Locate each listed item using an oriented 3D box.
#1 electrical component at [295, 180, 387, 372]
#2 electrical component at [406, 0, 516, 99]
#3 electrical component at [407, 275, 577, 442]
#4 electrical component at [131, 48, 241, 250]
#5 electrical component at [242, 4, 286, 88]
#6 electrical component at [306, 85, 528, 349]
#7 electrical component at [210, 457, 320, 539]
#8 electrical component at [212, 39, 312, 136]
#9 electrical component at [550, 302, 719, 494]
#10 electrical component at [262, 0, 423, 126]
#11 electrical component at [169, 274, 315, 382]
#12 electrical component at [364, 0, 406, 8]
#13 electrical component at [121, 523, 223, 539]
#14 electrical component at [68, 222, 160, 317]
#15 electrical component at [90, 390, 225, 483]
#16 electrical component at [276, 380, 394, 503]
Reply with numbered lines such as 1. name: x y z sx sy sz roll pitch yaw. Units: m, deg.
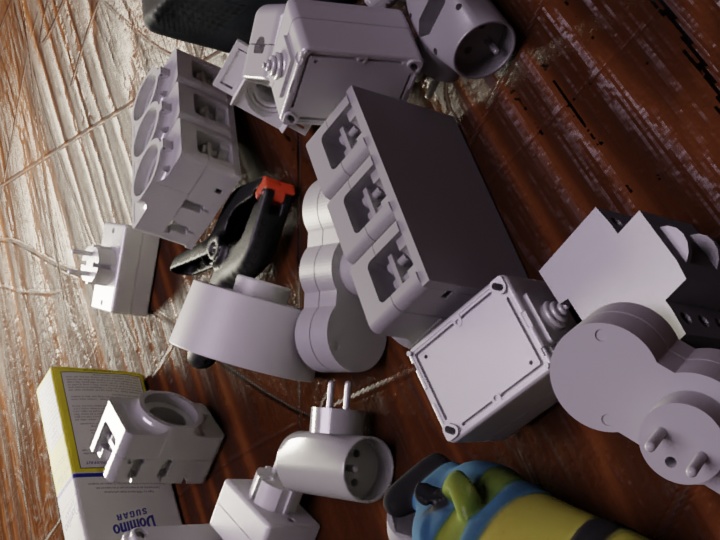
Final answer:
1. electrical component: 0.000 0.000 0.728 0.074 0.052 0.138 -7 77 51
2. electrical component: 0.056 -0.149 0.697 0.079 0.043 0.077 -62 40 36
3. electrical component: 0.087 0.048 0.604 0.096 0.061 0.061 -43 58 31
4. electrical component: -0.154 -0.106 0.911 0.089 0.062 0.150 -50 34 33
5. electrical component: -0.029 -0.153 0.762 0.054 0.095 0.059 18 97 54
6. electrical component: 0.032 -0.030 0.663 0.061 0.089 0.150 -46 49 35
7. electrical component: -0.063 0.167 0.776 0.066 0.047 0.076 33 107 48
8. electrical component: -0.066 -0.144 0.827 0.042 0.081 0.063 -55 16 27
9. electrical component: 0.145 0.069 0.469 0.138 0.074 0.052 32 118 21
10. electrical component: -0.018 -0.134 0.691 0.061 0.096 0.061 114 149 -45
11. electrical component: -0.077 0.037 0.778 0.108 0.108 0.060 13 87 52
12. electrical component: 0.031 -0.209 0.740 0.081 0.043 0.043 -29 60 45
13. electrical component: -0.111 0.239 0.772 0.108 0.109 0.056 49 122 45
14. electrical component: -0.236 -0.003 1.008 0.047 0.076 0.083 8 89 52
15. electrical component: -0.163 0.135 0.874 0.050 0.089 0.055 45 117 46
16. electrical component: -0.017 0.115 0.732 0.077 0.043 0.079 -6 77 51
